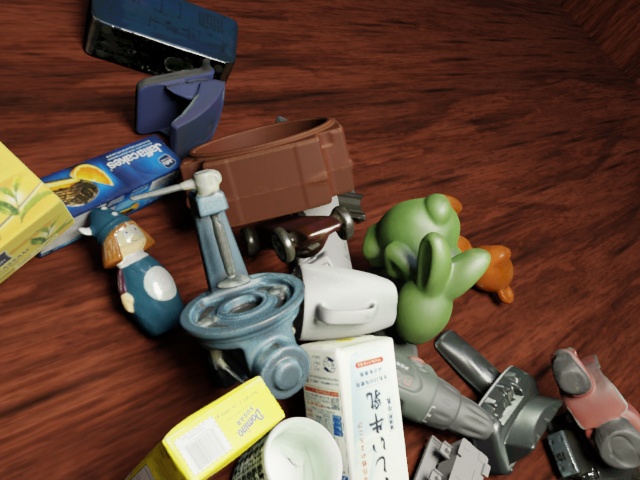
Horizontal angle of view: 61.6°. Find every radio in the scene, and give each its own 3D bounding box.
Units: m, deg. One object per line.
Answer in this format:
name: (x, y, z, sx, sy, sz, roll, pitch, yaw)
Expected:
radio: (-0.248, -0.324, 0.853, 0.229, 0.073, 0.131, 10, 52, -25)

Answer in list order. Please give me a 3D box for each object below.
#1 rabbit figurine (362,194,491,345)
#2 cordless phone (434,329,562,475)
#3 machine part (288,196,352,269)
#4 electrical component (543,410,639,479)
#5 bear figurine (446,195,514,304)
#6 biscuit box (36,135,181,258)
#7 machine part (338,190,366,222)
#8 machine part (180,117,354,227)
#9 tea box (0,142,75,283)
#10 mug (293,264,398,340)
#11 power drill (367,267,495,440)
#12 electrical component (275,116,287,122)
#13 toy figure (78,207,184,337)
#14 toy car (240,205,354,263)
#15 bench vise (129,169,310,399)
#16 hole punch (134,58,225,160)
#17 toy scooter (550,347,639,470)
rabbit figurine: (0.137, 0.041, 0.664, 0.121, 0.159, 0.170, 14, 62, -20)
cordless phone: (0.221, 0.210, 0.745, 0.184, 0.088, 0.146, 42, 45, 20)
machine part: (-0.002, -0.002, 0.753, 0.079, 0.079, 0.243, 10, 50, -27)
electrical component: (0.392, 0.308, 0.780, 0.134, 0.058, 0.115, 8, 50, -29)
bear figurine: (0.248, 0.025, 0.864, 0.196, 0.132, 0.120, 14, 51, -16)
biscuit box: (-0.259, -0.059, 0.641, 0.063, 0.059, 0.203, 46, 44, 6)
machine part: (0.024, -0.091, 0.869, 0.084, 0.039, 0.139, 1, 57, -33)
machine part: (-0.066, -0.093, 0.679, 0.201, 0.087, 0.201, -13, 21, 0)
tea box: (-0.333, -0.003, 0.499, 0.098, 0.068, 0.169, 42, 70, 3)
mug: (0.030, 0.065, 0.567, 0.107, 0.109, 0.080, 0, 90, -14)
power drill: (0.119, 0.138, 0.710, 0.232, 0.086, 0.207, 19, 51, -4)
electrical component: (-0.071, -0.138, 0.837, 0.075, 0.047, 0.119, 20, 47, -20)
toy figure: (-0.201, 0.029, 0.588, 0.154, 0.058, 0.064, 63, 8, -6)
toy car: (-0.030, -0.004, 0.631, 0.089, 0.202, 0.053, -18, 100, -22)
bench vise: (-0.090, 0.044, 0.539, 0.129, 0.240, 0.224, -18, 20, -14)
hole punch: (-0.180, -0.164, 0.732, 0.116, 0.142, 0.092, -26, 71, -29)
toy scooter: (0.382, 0.217, 0.751, 0.184, 0.075, 0.135, 54, 20, 0)
